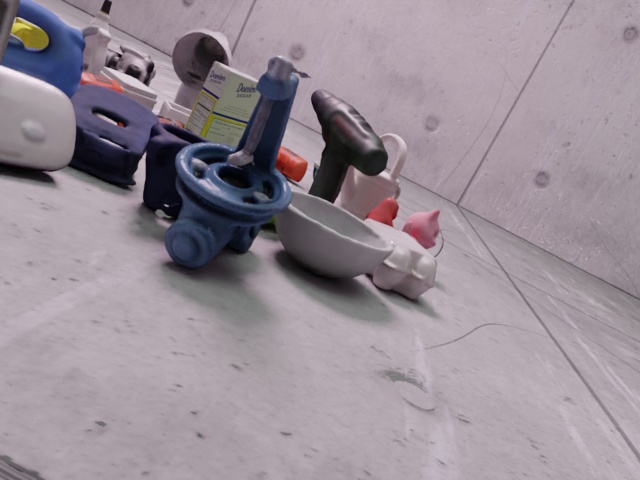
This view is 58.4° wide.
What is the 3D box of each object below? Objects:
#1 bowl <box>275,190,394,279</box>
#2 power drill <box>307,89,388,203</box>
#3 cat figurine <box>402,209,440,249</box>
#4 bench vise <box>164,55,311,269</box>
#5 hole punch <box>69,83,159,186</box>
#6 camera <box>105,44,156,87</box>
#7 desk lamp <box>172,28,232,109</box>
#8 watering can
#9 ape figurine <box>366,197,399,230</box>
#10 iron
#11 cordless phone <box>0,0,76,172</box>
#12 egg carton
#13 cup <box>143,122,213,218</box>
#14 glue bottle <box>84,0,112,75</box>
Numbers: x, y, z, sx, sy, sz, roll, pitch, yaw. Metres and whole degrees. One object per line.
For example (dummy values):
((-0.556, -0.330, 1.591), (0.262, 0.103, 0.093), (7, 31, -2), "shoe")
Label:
((0.007, 0.003, 0.747), (0.167, 0.074, 0.167), (26, 14, -6), "bowl")
((0.013, -0.139, 0.998), (0.076, 0.208, 0.228), (14, 19, -43), "power drill")
((0.165, -0.008, 0.999), (0.067, 0.117, 0.128), (34, 15, 26), "cat figurine")
((-0.082, -0.090, 0.607), (0.122, 0.219, 0.207), (24, 14, -15), "bench vise")
((-0.258, -0.130, 0.696), (0.109, 0.091, 0.101), (23, 14, -17), "hole punch")
((-0.446, -0.391, 1.280), (0.137, 0.101, 0.143), (24, 14, -13), "camera")
((-0.265, -0.355, 1.253), (0.118, 0.213, 0.203), (24, 14, -12), "desk lamp")
((0.105, -0.122, 1.142), (0.100, 0.194, 0.173), (33, 15, 24), "watering can")
((0.117, -0.035, 1.061), (0.076, 0.092, 0.077), (15, 18, -43), "ape figurine")
((-0.442, -0.279, 0.785), (0.259, 0.141, 0.118), (17, 17, -36), "iron")
((-0.296, -0.165, 0.552), (0.093, 0.185, 0.148), (37, 17, 35), "cordless phone")
((0.108, 0.027, 0.864), (0.107, 0.069, 0.150), (20, 15, -28), "egg carton")
((-0.169, -0.074, 0.651), (0.091, 0.095, 0.118), (30, 14, 12), "cup")
((-0.446, -0.393, 1.133), (0.078, 0.173, 0.037), (32, 14, 20), "glue bottle")
